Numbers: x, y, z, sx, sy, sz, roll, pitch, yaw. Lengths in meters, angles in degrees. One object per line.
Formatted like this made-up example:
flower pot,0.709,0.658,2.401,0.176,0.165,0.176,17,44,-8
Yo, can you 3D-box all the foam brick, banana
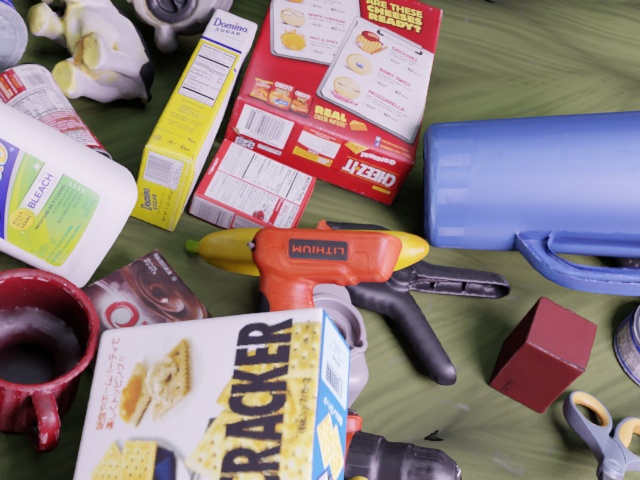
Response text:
foam brick,0.179,0.093,0.862,0.053,0.078,0.051,29,52,1
banana,-0.009,0.006,0.838,0.197,0.037,0.069,2,18,-3

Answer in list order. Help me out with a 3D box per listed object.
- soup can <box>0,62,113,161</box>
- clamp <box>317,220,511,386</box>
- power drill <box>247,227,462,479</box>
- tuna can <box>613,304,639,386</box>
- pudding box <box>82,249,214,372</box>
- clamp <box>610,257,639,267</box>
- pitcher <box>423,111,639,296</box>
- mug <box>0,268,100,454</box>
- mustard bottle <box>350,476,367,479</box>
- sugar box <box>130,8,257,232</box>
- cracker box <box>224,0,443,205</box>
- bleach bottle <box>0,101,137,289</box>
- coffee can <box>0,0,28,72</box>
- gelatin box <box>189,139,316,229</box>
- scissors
soup can,-0.220,-0.084,0.850,0.068,0.069,0.102,-24,66,-33
clamp,0.064,0.045,0.881,0.171,0.039,0.120,23,47,6
power drill,0.012,0.088,0.737,0.184,0.057,0.187,4,81,14
tuna can,0.304,0.094,0.936,0.086,0.034,0.086,10,52,-14
pudding box,-0.126,0.074,0.788,0.089,0.039,0.113,-31,69,-34
clamp,0.278,-0.010,0.987,0.164,0.036,0.210,-18,52,-28
pitcher,0.210,-0.038,0.903,0.243,0.145,0.149,0,13,5
mug,-0.197,0.089,0.723,0.093,0.082,0.117,-12,60,-27
mustard bottle,-0.020,0.240,0.660,0.191,0.058,0.096,-37,83,-5
sugar box,-0.105,-0.103,0.891,0.048,0.093,0.176,20,50,-6
cracker box,0.016,-0.152,0.987,0.164,0.072,0.213,19,50,-7
bleach bottle,-0.256,-0.057,0.735,0.250,0.103,0.068,27,14,-32
coffee can,-0.317,-0.205,0.881,0.102,0.103,0.140,-18,63,-30
gelatin box,-0.056,-0.037,0.902,0.089,0.030,0.073,24,49,-2
scissors,0.207,0.163,0.813,0.096,0.016,0.201,37,25,25
